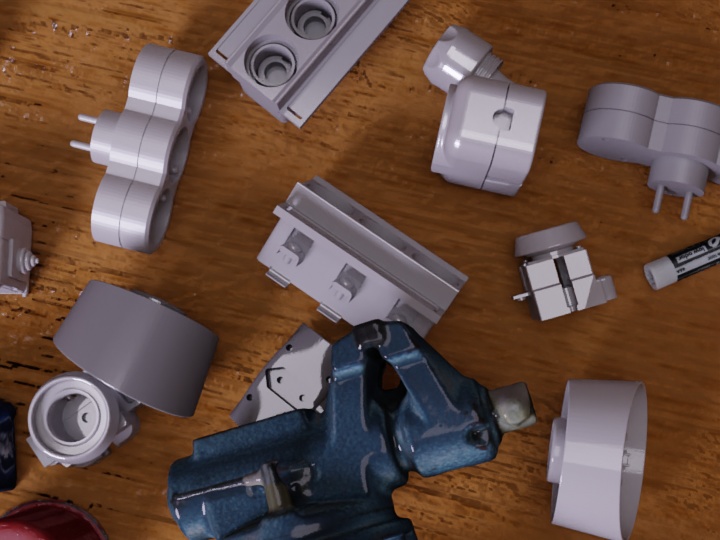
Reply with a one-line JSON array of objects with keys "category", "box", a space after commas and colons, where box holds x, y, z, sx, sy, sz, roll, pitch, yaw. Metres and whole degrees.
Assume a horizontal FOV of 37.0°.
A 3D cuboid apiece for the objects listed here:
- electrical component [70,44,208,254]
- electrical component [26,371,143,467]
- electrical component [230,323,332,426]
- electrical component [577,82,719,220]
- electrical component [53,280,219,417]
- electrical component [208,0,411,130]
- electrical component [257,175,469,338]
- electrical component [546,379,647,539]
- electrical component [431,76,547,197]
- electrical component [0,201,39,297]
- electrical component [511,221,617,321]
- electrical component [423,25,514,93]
[{"category": "electrical component", "box": [-0.156, -0.085, 0.719, 0.074, 0.052, 0.138, 14, 83, 4]}, {"category": "electrical component", "box": [-0.179, 0.095, 0.692, 0.078, 0.057, 0.058, -36, 83, -3]}, {"category": "electrical component", "box": [-0.030, 0.088, 0.696, 0.079, 0.043, 0.077, 38, 85, 6]}, {"category": "electrical component", "box": [0.211, -0.070, 0.707, 0.138, 0.052, 0.073, 14, 83, 3]}, {"category": "electrical component", "box": [-0.140, 0.049, 0.677, 0.099, 0.099, 0.064, 22, 77, 4]}, {"category": "electrical component", "box": [-0.030, -0.161, 0.720, 0.079, 0.063, 0.121, 39, 85, 6]}, {"category": "electrical component", "box": [0.000, 0.000, 0.696, 0.121, 0.079, 0.063, 34, 106, 5]}, {"category": "electrical component", "box": [0.149, 0.115, 0.663, 0.064, 0.099, 0.099, 7, 82, 9]}, {"category": "electrical component", "box": [0.081, -0.086, 0.691, 0.059, 0.095, 0.053, 13, 83, 3]}, {"category": "electrical component", "box": [-0.259, -0.016, 0.707, 0.096, 0.061, 0.061, 1, 82, 1]}, {"category": "electrical component", "box": [0.129, 0.000, 0.704, 0.066, 0.048, 0.055, -16, 90, 0]}, {"category": "electrical component", "box": [0.077, -0.133, 0.723, 0.062, 0.043, 0.043, 34, 84, 5]}]
